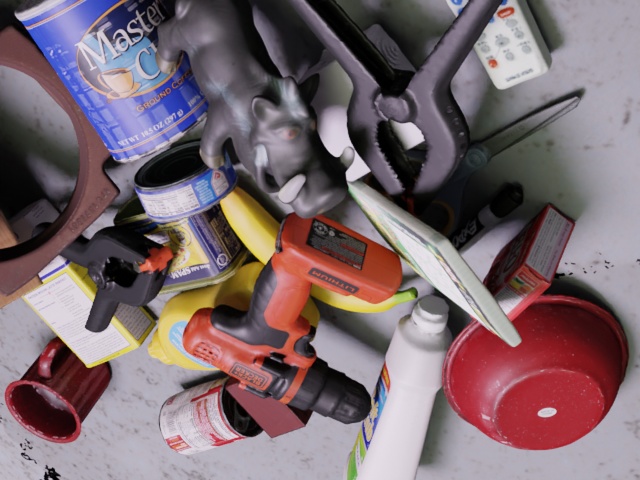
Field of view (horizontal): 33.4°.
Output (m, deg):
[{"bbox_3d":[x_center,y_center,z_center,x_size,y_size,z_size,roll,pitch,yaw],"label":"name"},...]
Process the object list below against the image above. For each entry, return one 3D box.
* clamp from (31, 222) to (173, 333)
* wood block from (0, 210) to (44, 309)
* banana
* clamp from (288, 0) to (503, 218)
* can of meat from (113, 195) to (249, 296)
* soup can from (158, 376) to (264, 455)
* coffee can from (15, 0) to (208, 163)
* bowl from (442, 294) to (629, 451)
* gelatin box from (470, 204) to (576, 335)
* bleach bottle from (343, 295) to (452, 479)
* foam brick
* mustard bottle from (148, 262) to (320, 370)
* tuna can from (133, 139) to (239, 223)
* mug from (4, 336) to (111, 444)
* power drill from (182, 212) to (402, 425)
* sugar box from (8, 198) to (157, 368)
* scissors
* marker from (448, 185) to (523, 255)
[{"bbox_3d":[-0.192,0.036,0.984,0.172,0.039,0.120,1,127,44],"label":"clamp"},{"bbox_3d":[-0.361,-0.021,0.999,0.090,0.090,0.206,-18,103,54],"label":"wood block"},{"bbox_3d":[-0.009,0.016,0.951,0.198,0.037,0.070,28,129,1],"label":"banana"},{"bbox_3d":[0.048,-0.108,0.754,0.165,0.036,0.210,17,136,23],"label":"clamp"},{"bbox_3d":[-0.130,-0.003,0.980,0.102,0.057,0.084,-12,118,32],"label":"can of meat"},{"bbox_3d":[-0.111,0.182,1.112,0.102,0.068,0.068,-23,114,38],"label":"soup can"},{"bbox_3d":[-0.158,-0.147,0.845,0.103,0.102,0.140,-14,119,33],"label":"coffee can"},{"bbox_3d":[0.186,0.125,0.895,0.162,0.055,0.162,-1,125,-2],"label":"bowl"},{"bbox_3d":[0.159,0.022,0.840,0.030,0.089,0.073,37,133,-2],"label":"gelatin box"},{"bbox_3d":[0.076,0.153,0.993,0.068,0.102,0.251,11,124,-2],"label":"bleach bottle"},{"bbox_3d":[-0.046,0.150,1.065,0.051,0.053,0.078,-25,112,38],"label":"foam brick"},{"bbox_3d":[-0.099,0.084,1.032,0.192,0.058,0.096,-22,131,37],"label":"mustard bottle"},{"bbox_3d":[-0.115,-0.052,0.913,0.086,0.086,0.033,-5,122,28],"label":"tuna can"},{"bbox_3d":[-0.282,0.152,1.159,0.093,0.081,0.117,13,131,15],"label":"mug"},{"bbox_3d":[-0.006,0.073,0.910,0.184,0.057,0.188,25,129,-11],"label":"power drill"},{"bbox_3d":[-0.258,0.046,1.089,0.094,0.048,0.176,-24,110,38],"label":"sugar box"},{"bbox_3d":[0.126,-0.049,0.847,0.202,0.016,0.096,-12,118,33],"label":"scissors"},{"bbox_3d":[0.126,-0.007,0.880,0.020,0.020,0.121,38,132,-7],"label":"marker"}]
